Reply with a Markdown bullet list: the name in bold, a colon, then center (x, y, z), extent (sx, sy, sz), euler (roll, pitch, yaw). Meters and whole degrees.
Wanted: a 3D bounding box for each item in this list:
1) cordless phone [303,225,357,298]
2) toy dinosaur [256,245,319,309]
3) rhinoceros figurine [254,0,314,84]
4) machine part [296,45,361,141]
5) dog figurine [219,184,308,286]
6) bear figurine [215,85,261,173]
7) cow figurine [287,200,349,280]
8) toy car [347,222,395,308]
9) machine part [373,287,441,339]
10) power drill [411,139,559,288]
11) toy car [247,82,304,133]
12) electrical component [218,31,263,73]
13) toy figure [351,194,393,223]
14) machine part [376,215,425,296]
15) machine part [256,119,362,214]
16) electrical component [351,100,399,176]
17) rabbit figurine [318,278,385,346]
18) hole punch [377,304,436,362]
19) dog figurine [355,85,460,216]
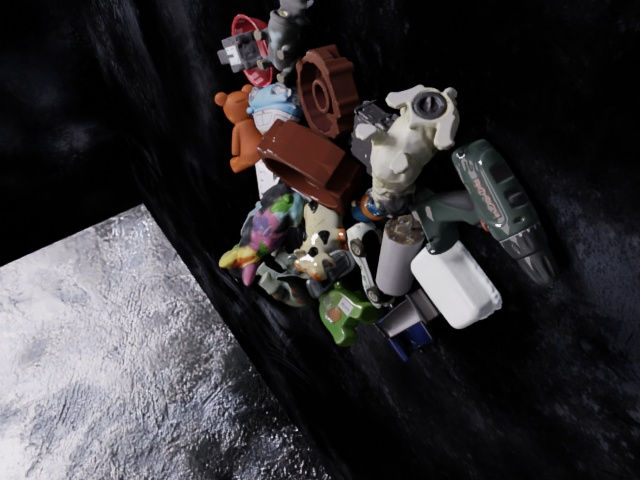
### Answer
- **cordless phone**: center (0.000, 0.041, 1.246), extent (0.089, 0.146, 0.184), euler (-14, 18, 35)
- **toy dinosaur**: center (-0.052, 0.107, 1.317), extent (0.192, 0.131, 0.405), euler (33, 7, -10)
- **rhinoceros figurine**: center (-0.060, -0.381, 0.997), extent (0.073, 0.112, 0.190), euler (39, -25, 11)
- **machine part**: center (0.015, -0.272, 1.007), extent (0.056, 0.179, 0.179), euler (-21, 7, -19)
- **dog figurine**: center (-0.135, -0.005, 1.224), extent (0.108, 0.219, 0.191), euler (37, -36, -10)
- **bear figurine**: center (-0.195, -0.283, 1.373), extent (0.120, 0.195, 0.132), euler (-26, 7, -19)
- **cow figurine**: center (-0.002, -0.004, 1.173), extent (0.127, 0.195, 0.085), euler (-7, -30, 11)
- **toy car**: center (0.118, 0.053, 1.163), extent (0.073, 0.201, 0.056), euler (-30, 20, -26)
- **machine part**: center (0.179, 0.158, 1.109), extent (0.139, 0.084, 0.039), euler (-34, -2, 19)
- **power drill**: center (0.238, -0.025, 0.818), extent (0.086, 0.232, 0.207), euler (-27, 4, -19)
- **toy car**: center (-0.087, -0.270, 1.145), extent (0.109, 0.103, 0.162), euler (13, -1, -36)
- **electrical component**: center (-0.172, -0.394, 1.139), extent (0.048, 0.074, 0.119), euler (-29, 21, -22)
- **toy figure**: center (0.101, -0.065, 1.059), extent (0.064, 0.057, 0.154), euler (-3, -3, -13)
- **machine part**: center (0.157, 0.033, 1.057), extent (0.079, 0.079, 0.243), euler (0, -41, -2)
- **machine part**: center (-0.017, -0.147, 1.081), extent (0.202, 0.087, 0.201), euler (33, -7, 10)
- **electrical component**: center (0.115, -0.163, 0.944), extent (0.058, 0.114, 0.134), euler (-30, 55, -21)
- **rabbit figurine**: center (0.076, 0.169, 1.275), extent (0.159, 0.121, 0.170), euler (34, 15, 36)
- **hole punch**: center (0.180, 0.209, 1.199), extent (0.092, 0.142, 0.115), euler (-33, -9, -20)
- **dog figurine**: center (0.145, -0.133, 0.837), extent (0.172, 0.121, 0.190), euler (-29, -22, 0)
